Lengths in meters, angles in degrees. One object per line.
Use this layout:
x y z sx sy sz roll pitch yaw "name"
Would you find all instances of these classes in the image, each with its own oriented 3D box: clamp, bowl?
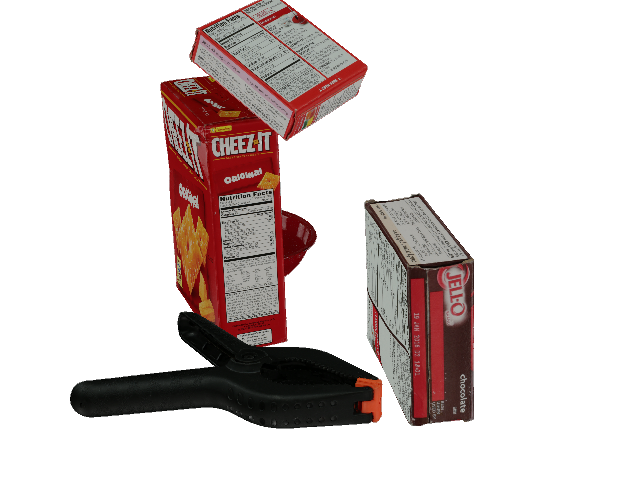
-0.053 0.096 0.782 0.210 0.036 0.164 4 19 15 "clamp"
-0.087 0.012 1.321 0.162 0.055 0.162 3 25 -2 "bowl"

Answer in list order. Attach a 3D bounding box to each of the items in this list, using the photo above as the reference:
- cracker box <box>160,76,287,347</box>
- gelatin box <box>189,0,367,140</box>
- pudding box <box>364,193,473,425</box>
-0.092 -0.028 0.975 0.072 0.214 0.164 -10 24 -19 "cracker box"
-0.027 -0.113 0.681 0.089 0.030 0.073 40 50 16 "gelatin box"
0.052 0.034 0.576 0.039 0.090 0.113 -5 20 -9 "pudding box"
